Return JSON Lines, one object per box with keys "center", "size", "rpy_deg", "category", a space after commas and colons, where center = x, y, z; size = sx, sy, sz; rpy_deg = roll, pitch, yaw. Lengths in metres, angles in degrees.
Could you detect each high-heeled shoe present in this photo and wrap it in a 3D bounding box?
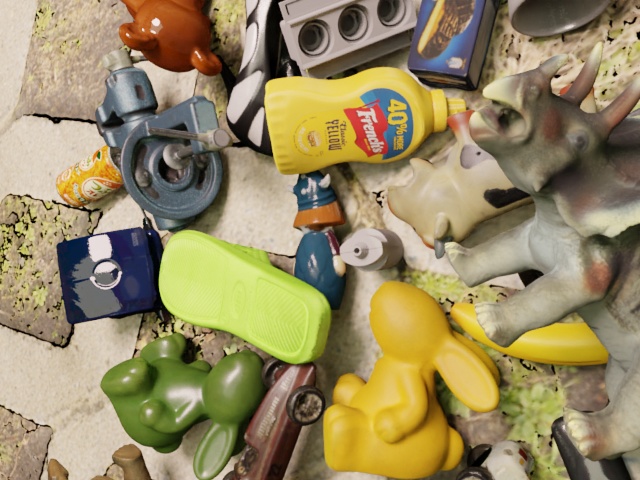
{"center": [-0.023, -0.211, 0.576], "size": [0.249, 0.086, 0.145], "rpy_deg": [-41, 75, 25], "category": "high-heeled shoe"}

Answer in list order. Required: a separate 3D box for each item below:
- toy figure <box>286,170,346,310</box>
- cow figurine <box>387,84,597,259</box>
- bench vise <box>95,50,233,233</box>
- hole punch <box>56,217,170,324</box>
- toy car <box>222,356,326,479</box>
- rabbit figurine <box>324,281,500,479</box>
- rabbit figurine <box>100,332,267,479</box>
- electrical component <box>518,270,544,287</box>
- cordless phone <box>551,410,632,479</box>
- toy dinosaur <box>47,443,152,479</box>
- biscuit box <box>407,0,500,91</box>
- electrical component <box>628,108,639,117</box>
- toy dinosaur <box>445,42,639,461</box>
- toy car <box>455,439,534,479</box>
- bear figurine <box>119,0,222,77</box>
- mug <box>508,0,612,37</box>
{"center": [-0.003, -0.002, 0.578], "size": [0.064, 0.058, 0.154], "rpy_deg": [-2, 84, 10], "category": "toy figure"}
{"center": [0.157, -0.055, 0.492], "size": [0.195, 0.085, 0.127], "rpy_deg": [-12, 83, 20], "category": "cow figurine"}
{"center": [-0.169, -0.118, 0.602], "size": [0.241, 0.129, 0.223], "rpy_deg": [0, 98, 54], "category": "bench vise"}
{"center": [-0.263, 0.045, 0.685], "size": [0.116, 0.092, 0.142], "rpy_deg": [-15, 80, 21], "category": "hole punch"}
{"center": [-0.055, 0.209, 0.542], "size": [0.089, 0.053, 0.202], "rpy_deg": [31, 103, 64], "category": "toy car"}
{"center": [0.084, 0.127, 0.503], "size": [0.163, 0.122, 0.173], "rpy_deg": [5, 92, 20], "category": "rabbit figurine"}
{"center": [-0.136, 0.184, 0.608], "size": [0.170, 0.121, 0.159], "rpy_deg": [-14, 89, 19], "category": "rabbit figurine"}
{"center": [0.221, 0.012, 0.463], "size": [0.102, 0.045, 0.078], "rpy_deg": [-25, 122, 10], "category": "electrical component"}
{"center": [0.220, 0.255, 0.473], "size": [0.147, 0.088, 0.184], "rpy_deg": [-24, 69, 24], "category": "cordless phone"}
{"center": [-0.136, 0.379, 0.609], "size": [0.472, 0.105, 0.198], "rpy_deg": [21, 113, 17], "category": "toy dinosaur"}
{"center": [0.140, -0.251, 0.510], "size": [0.063, 0.059, 0.202], "rpy_deg": [15, 96, 24], "category": "biscuit box"}
{"center": [0.275, -0.073, 0.414], "size": [0.048, 0.119, 0.075], "rpy_deg": [-29, 81, 22], "category": "electrical component"}
{"center": [0.233, 0.049, 0.388], "size": [0.192, 0.131, 0.404], "rpy_deg": [-39, 97, 19], "category": "toy dinosaur"}
{"center": [0.123, 0.267, 0.508], "size": [0.056, 0.073, 0.201], "rpy_deg": [42, 106, 20], "category": "toy car"}
{"center": [-0.162, -0.265, 0.588], "size": [0.131, 0.120, 0.196], "rpy_deg": [-66, 30, 22], "category": "bear figurine"}
{"center": [0.214, -0.250, 0.465], "size": [0.110, 0.080, 0.107], "rpy_deg": [-12, 76, 30], "category": "mug"}
